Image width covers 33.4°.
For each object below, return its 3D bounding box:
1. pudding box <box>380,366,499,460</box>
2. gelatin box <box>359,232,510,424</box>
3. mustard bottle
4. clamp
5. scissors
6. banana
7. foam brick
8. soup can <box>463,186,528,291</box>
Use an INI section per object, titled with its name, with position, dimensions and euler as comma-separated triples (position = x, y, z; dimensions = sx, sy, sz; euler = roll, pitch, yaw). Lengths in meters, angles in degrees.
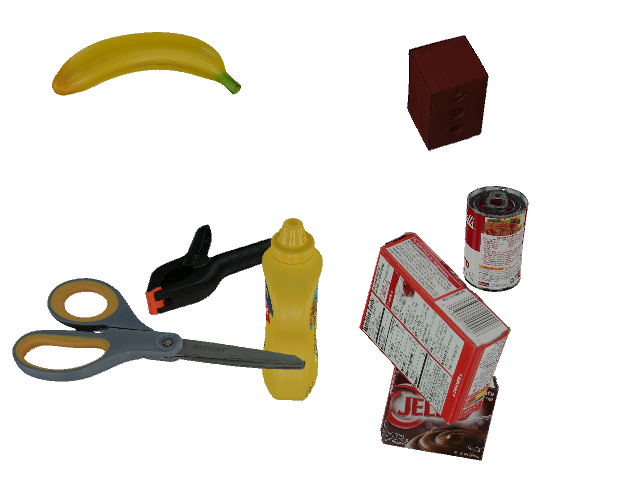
[pudding box]
position = 0.128, 0.182, 1.154
dimensions = 0.113, 0.090, 0.039
euler = 9, 22, -1
[gelatin box]
position = 0.064, 0.051, 0.622
dimensions = 0.030, 0.073, 0.089
euler = -23, 53, -29
[mustard bottle]
position = -0.028, 0.059, 1.041
dimensions = 0.058, 0.192, 0.096
euler = 3, 38, 0
[clamp]
position = -0.127, 0.032, 1.212
dimensions = 0.120, 0.039, 0.171
euler = 0, 31, 30
[scissors]
position = -0.114, 0.061, 0.754
dimensions = 0.201, 0.096, 0.016
euler = -5, -43, -1
[banana]
position = -0.175, -0.176, 1.057
dimensions = 0.197, 0.070, 0.037
euler = -7, -39, -30
[foam brick]
position = 0.107, -0.126, 0.911
dimensions = 0.053, 0.051, 0.078
euler = -17, -32, -7
[soup can]
position = 0.198, -0.002, 1.212
dimensions = 0.068, 0.102, 0.068
euler = -1, 32, 1
